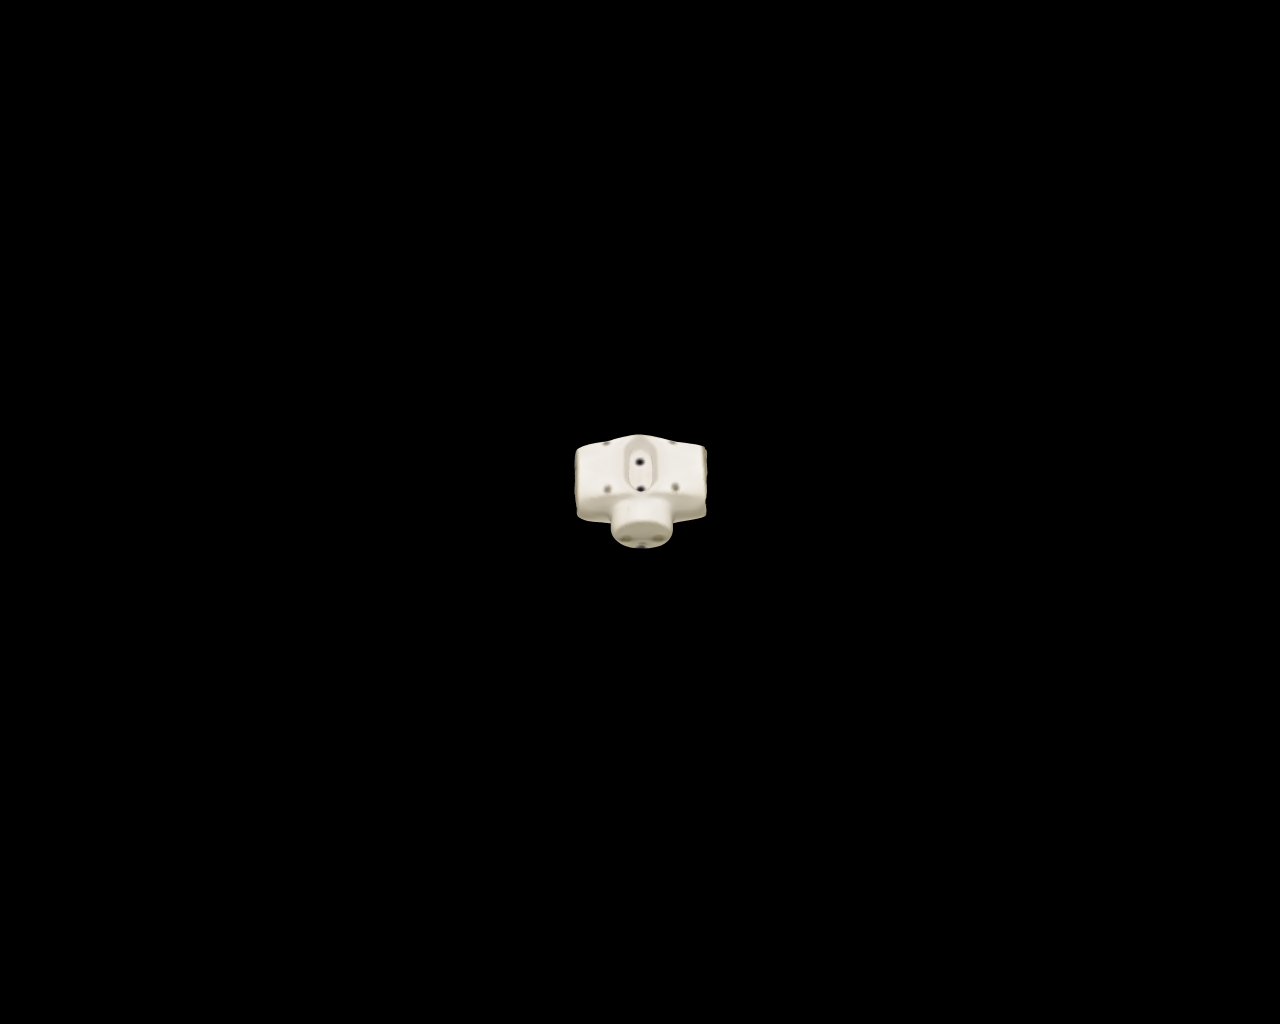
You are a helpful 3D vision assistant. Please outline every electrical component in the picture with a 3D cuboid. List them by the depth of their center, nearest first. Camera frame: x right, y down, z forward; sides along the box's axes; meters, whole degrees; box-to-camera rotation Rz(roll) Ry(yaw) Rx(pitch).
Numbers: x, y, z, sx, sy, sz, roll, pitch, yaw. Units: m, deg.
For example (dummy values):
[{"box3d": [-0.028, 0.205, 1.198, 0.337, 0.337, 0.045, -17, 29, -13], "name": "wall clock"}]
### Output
[{"box3d": [0.001, -0.003, 0.650, 0.077, 0.079, 0.043, 0, -28, 0], "name": "electrical component"}]
